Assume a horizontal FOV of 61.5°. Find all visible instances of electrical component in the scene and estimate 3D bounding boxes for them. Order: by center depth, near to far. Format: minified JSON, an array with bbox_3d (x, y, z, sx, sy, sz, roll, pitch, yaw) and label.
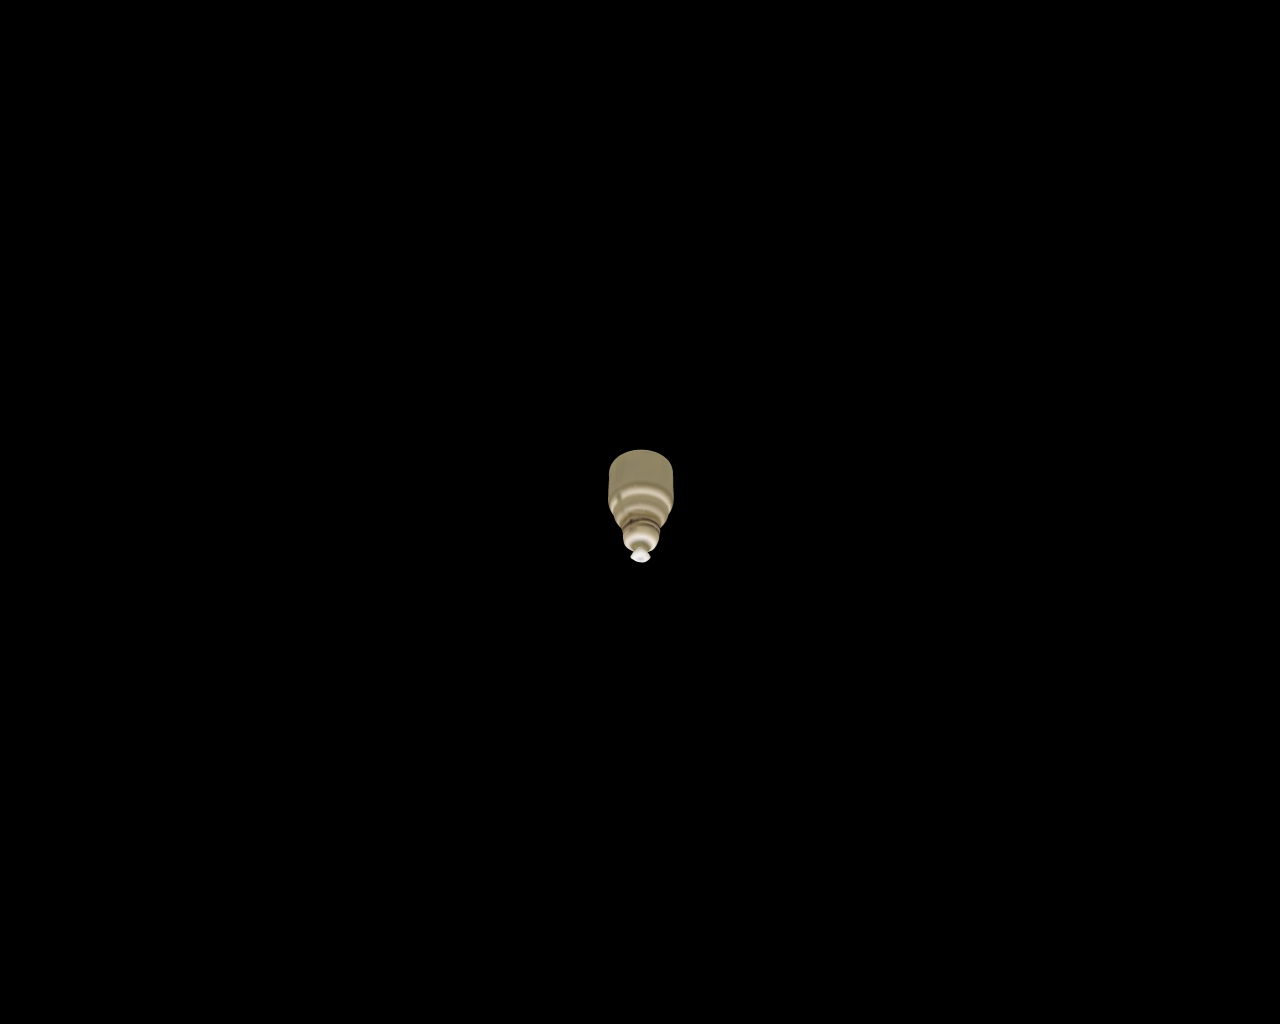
[{"bbox_3d":[0.001,-0.003,0.650,0.040,0.078,0.040,0,-40,0],"label":"electrical component"}]
